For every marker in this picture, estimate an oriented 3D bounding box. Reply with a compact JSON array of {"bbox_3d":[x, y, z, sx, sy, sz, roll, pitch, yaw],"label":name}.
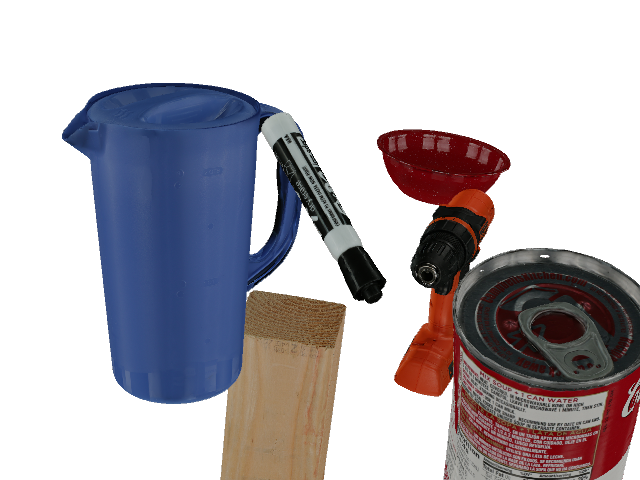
[{"bbox_3d":[0.002,-0.018,0.564,0.020,0.121,0.020,-23,-27,-13],"label":"marker"}]

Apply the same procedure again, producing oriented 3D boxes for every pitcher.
[{"bbox_3d":[-0.105,0.001,0.853,0.149,0.243,0.144,11,25,20],"label":"pitcher"}]

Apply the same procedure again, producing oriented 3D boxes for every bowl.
[{"bbox_3d":[0.143,-0.083,1.284,0.162,0.055,0.162,7,23,-3],"label":"bowl"}]

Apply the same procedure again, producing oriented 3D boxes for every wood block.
[{"bbox_3d":[-0.037,0.161,0.970,0.090,0.206,0.090,9,23,4],"label":"wood block"}]

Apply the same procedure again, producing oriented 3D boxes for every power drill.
[{"bbox_3d":[0.120,0.057,1.057,0.057,0.188,0.184,18,28,17],"label":"power drill"}]

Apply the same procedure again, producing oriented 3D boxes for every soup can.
[{"bbox_3d":[0.079,0.063,0.388,0.068,0.102,0.068,-1,38,1],"label":"soup can"}]
